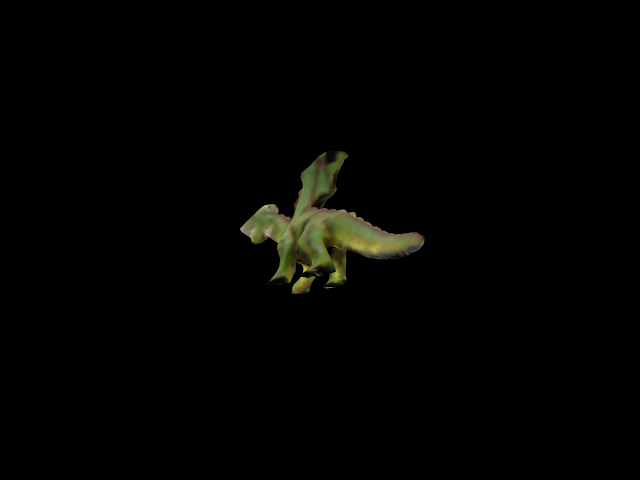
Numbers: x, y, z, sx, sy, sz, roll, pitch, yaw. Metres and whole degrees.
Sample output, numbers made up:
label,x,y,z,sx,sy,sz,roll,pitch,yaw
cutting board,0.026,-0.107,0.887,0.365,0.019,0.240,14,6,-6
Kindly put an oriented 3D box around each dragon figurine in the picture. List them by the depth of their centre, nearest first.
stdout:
label,x,y,z,sx,sy,sz,roll,pitch,yaw
dragon figurine,0.003,-0.043,0.850,0.406,0.247,0.121,-20,-30,41
